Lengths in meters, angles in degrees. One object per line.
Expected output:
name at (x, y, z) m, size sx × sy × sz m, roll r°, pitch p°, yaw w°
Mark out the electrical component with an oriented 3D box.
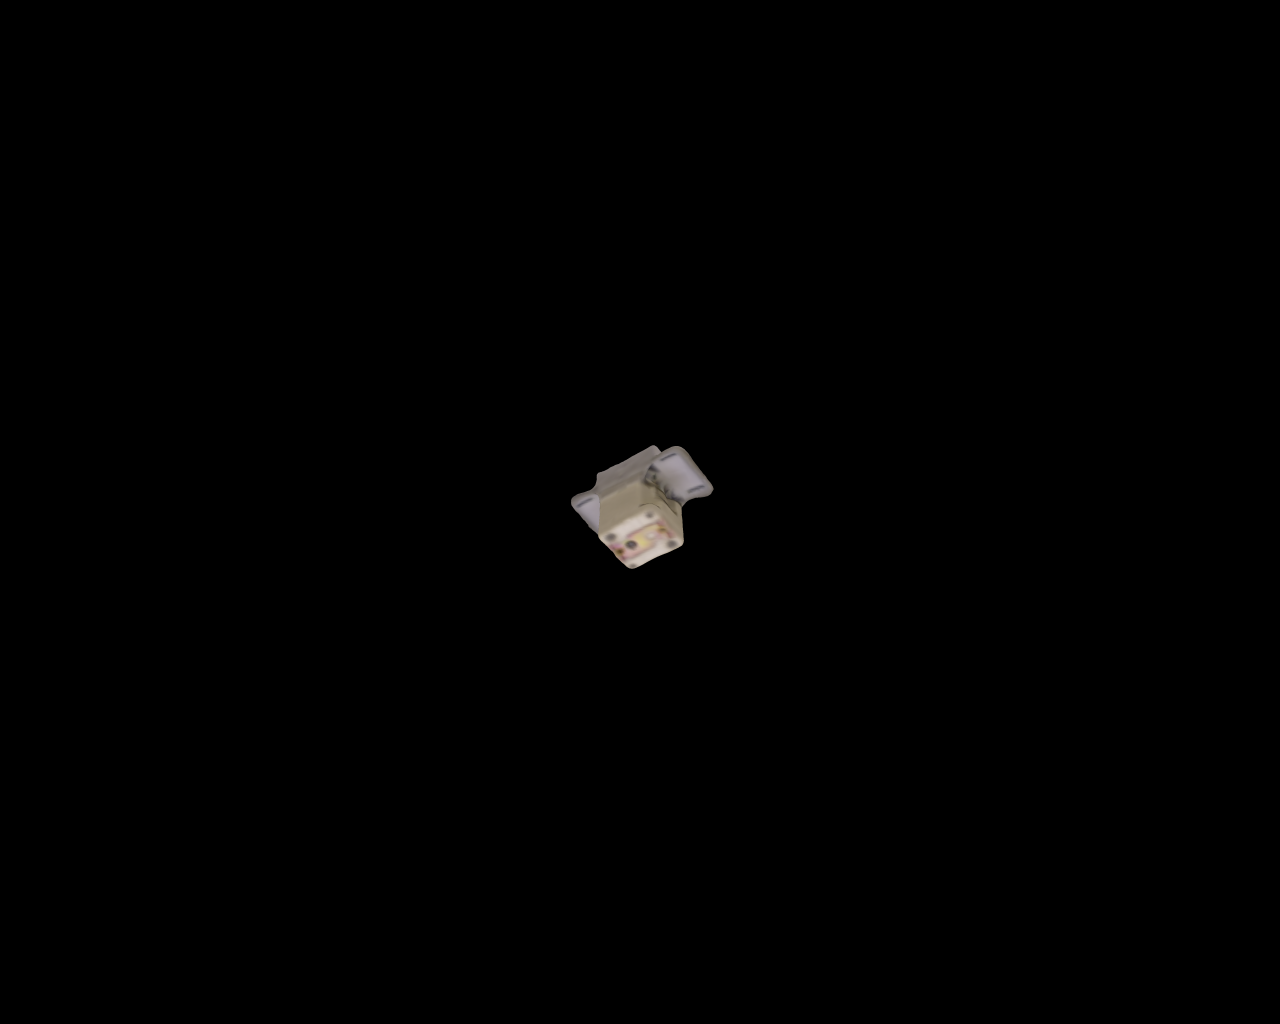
electrical component at (0.001, -0.003, 0.650) m, size 0.081 × 0.064 × 0.042 m, roll -27°, pitch -53°, yaw 22°
